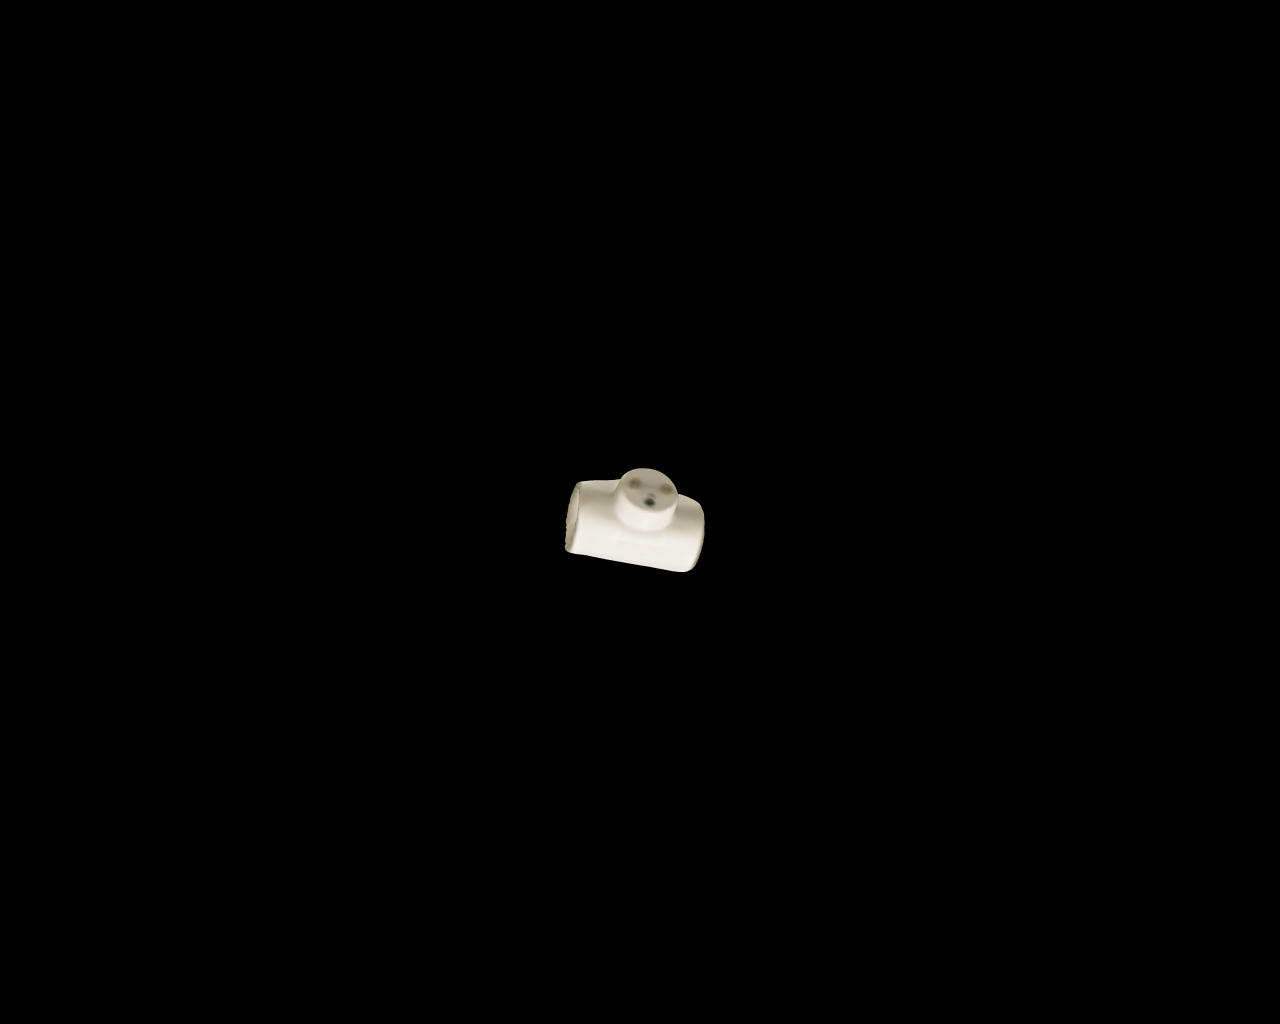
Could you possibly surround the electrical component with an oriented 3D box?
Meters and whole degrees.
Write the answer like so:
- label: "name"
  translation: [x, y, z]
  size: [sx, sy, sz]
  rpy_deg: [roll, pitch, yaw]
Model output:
- label: "electrical component"
  translation: [0.001, -0.003, 0.650]
  size: [0.077, 0.043, 0.079]
  rpy_deg: [10, -43, -11]
